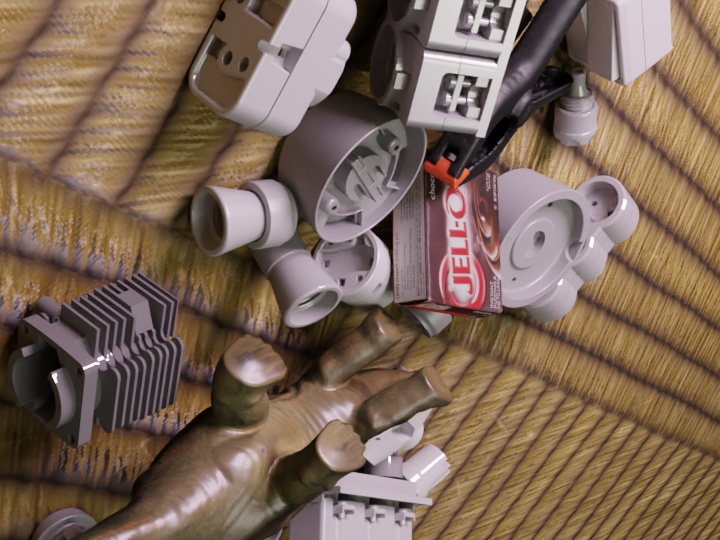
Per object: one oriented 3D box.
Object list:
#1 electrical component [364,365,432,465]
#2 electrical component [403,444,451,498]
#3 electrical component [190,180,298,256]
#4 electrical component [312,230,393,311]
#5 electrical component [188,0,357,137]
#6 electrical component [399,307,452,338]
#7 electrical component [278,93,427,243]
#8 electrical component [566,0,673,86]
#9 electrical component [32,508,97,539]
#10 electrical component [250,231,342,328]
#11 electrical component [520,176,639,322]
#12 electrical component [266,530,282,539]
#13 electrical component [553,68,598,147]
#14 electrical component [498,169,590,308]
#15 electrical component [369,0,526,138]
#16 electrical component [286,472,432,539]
[{"bbox_3d":[0.031,0.132,0.927,0.077,0.043,0.079,-46,142,-5],"label":"electrical component"},{"bbox_3d":[0.057,0.190,1.004,0.046,0.040,0.040,-35,140,-28],"label":"electrical component"},{"bbox_3d":[-0.074,-0.034,0.689,0.055,0.045,0.045,-10,127,-39],"label":"electrical component"},{"bbox_3d":[0.000,0.000,0.782,0.055,0.055,0.047,-52,145,3],"label":"electrical component"},{"bbox_3d":[-0.048,-0.130,0.628,0.059,0.054,0.095,15,110,-49],"label":"electrical component"},{"bbox_3d":[0.063,0.021,0.866,0.055,0.045,0.045,-43,141,-8],"label":"electrical component"},{"bbox_3d":[-0.004,-0.067,0.714,0.099,0.064,0.099,-25,135,-28],"label":"electrical component"},{"bbox_3d":[0.187,-0.193,0.796,0.061,0.062,0.096,-38,140,-14],"label":"electrical component"},{"bbox_3d":[-0.199,0.200,0.752,0.048,0.055,0.066,-42,141,-9],"label":"electrical component"},{"bbox_3d":[-0.046,0.001,0.727,0.044,0.065,0.044,-26,153,-14],"label":"electrical component"},{"bbox_3d":[0.196,-0.012,0.960,0.138,0.052,0.074,-51,142,2],"label":"electrical component"},{"bbox_3d":[-0.093,0.193,0.848,0.048,0.055,0.066,-35,139,-18],"label":"electrical component"},{"bbox_3d":[0.172,-0.131,0.855,0.035,0.035,0.061,-27,134,-26],"label":"electrical component"},{"bbox_3d":[0.127,-0.031,0.872,0.108,0.060,0.108,-25,135,-28],"label":"electrical component"},{"bbox_3d":[0.055,-0.170,0.657,0.062,0.089,0.150,5,120,-18],"label":"electrical component"},{"bbox_3d":[-0.006,0.208,0.918,0.121,0.079,0.063,20,64,-46],"label":"electrical component"}]
